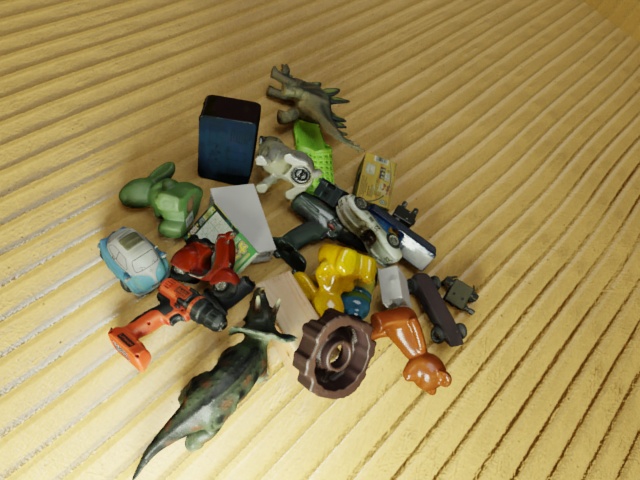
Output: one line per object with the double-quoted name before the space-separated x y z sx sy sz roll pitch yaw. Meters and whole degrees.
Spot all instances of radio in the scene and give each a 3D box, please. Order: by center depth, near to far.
"radio" -0.218 -0.229 1.270 0.131 0.229 0.073 11 55 -7

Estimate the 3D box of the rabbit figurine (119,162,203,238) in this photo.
"rabbit figurine" -0.364 -0.107 1.213 0.170 0.121 0.159 14 50 8

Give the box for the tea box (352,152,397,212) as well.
"tea box" 0.143 -0.141 1.432 0.098 0.068 0.170 20 55 -5

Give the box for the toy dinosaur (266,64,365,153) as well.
"toy dinosaur" -0.021 -0.370 1.468 0.198 0.105 0.472 -1 42 -23

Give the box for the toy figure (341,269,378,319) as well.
"toy figure" 0.085 0.122 1.237 0.089 0.082 0.180 23 48 -18

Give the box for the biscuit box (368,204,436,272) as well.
"biscuit box" 0.193 -0.009 1.344 0.203 0.059 0.063 37 22 -2

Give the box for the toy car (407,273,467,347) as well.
"toy car" 0.276 0.167 1.287 0.089 0.053 0.202 -3 55 -33

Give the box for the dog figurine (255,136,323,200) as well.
"dog figurine" -0.078 -0.201 1.341 0.172 0.121 0.191 13 34 -4

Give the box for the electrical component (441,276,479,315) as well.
"electrical component" 0.349 0.132 1.343 0.102 0.045 0.078 26 82 2

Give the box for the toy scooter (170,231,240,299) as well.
"toy scooter" -0.231 0.036 1.119 0.184 0.075 0.135 17 93 31

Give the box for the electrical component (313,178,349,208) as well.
"electrical component" 0.027 -0.114 1.319 0.075 0.047 0.119 36 11 24

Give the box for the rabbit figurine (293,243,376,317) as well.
"rabbit figurine" 0.019 0.097 1.155 0.163 0.121 0.173 9 86 33

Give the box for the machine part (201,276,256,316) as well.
"machine part" -0.201 0.122 1.164 0.139 0.039 0.084 -28 65 -29

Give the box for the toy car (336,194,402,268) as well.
"toy car" 0.114 -0.023 1.270 0.201 0.073 0.056 49 52 2

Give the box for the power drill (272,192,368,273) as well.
"power drill" -0.003 -0.004 1.288 0.232 0.086 0.207 42 60 9

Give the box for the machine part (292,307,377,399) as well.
"machine part" 0.029 0.221 1.045 0.179 0.179 0.056 -25 25 -30

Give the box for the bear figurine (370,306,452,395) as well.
"bear figurine" 0.188 0.249 1.170 0.132 0.120 0.196 -13 69 -21

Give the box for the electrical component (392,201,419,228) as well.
"electrical component" 0.227 -0.061 1.437 0.063 0.021 0.094 32 54 3

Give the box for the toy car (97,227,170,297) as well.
"toy car" -0.388 0.029 1.122 0.162 0.103 0.109 46 55 11

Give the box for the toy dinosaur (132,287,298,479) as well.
"toy dinosaur" -0.179 0.263 0.986 0.131 0.192 0.405 34 53 6
